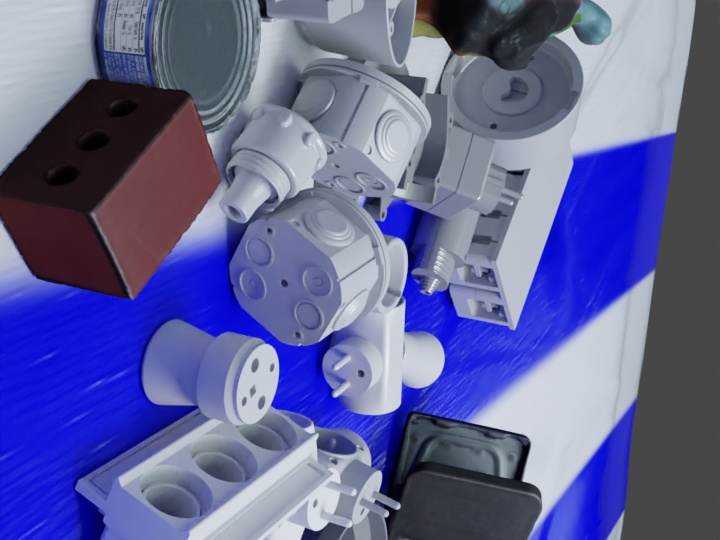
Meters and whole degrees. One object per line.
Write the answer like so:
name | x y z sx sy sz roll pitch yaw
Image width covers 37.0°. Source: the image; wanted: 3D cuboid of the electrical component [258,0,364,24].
electrical component | -0.032 -0.185 0.526 0.079 0.063 0.121 -42 137 -54

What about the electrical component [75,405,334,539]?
electrical component | -0.079 0.117 0.547 0.121 0.079 0.063 -28 147 -61

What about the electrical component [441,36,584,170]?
electrical component | 0.120 -0.129 0.843 0.060 0.108 0.108 70 38 -60

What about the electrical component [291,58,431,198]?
electrical component | -0.004 -0.080 0.615 0.051 0.080 0.080 -66 153 -17

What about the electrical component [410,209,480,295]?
electrical component | 0.062 -0.019 0.831 0.043 0.043 0.081 52 52 -60

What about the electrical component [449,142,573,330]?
electrical component | 0.126 -0.058 0.937 0.186 0.060 0.105 -66 153 -27

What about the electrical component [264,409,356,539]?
electrical component | -0.038 0.128 0.626 0.044 0.079 0.077 -7 106 -61

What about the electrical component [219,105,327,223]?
electrical component | -0.050 -0.053 0.567 0.062 0.048 0.048 -57 148 -27

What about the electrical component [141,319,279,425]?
electrical component | -0.075 0.052 0.541 0.045 0.055 0.045 -39 134 -56

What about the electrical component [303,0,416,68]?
electrical component | 0.007 -0.169 0.620 0.099 0.064 0.099 -38 133 -56

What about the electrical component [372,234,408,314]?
electrical component | 0.000 0.000 0.696 0.055 0.047 0.055 -39 134 -56

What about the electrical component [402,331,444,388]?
electrical component | 0.030 0.063 0.800 0.065 0.044 0.044 22 80 -61

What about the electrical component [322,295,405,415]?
electrical component | 0.000 0.061 0.724 0.079 0.044 0.077 -33 128 -59

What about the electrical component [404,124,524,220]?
electrical component | 0.082 -0.064 0.788 0.066 0.077 0.047 148 -39 -71

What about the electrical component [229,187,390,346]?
electrical component | -0.028 -0.001 0.595 0.051 0.080 0.080 -34 131 -51

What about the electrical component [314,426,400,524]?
electrical component | -0.012 0.136 0.686 0.077 0.079 0.044 -7 117 -65
